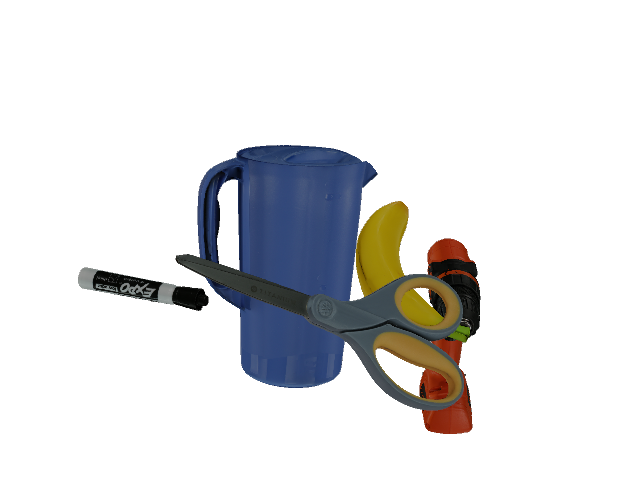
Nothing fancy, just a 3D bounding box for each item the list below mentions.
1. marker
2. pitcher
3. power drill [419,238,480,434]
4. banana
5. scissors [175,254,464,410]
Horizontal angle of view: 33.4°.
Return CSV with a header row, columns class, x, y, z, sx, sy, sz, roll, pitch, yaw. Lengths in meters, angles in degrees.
class,x,y,z,sx,sy,sz,roll,pitch,yaw
marker,-0.151,0.041,0.909,0.121,0.020,0.020,9,3,21
pitcher,-0.035,0.024,1.107,0.149,0.243,0.144,9,14,21
power drill,0.142,0.112,1.153,0.057,0.188,0.184,3,24,2
banana,0.063,0.025,0.898,0.069,0.037,0.198,8,33,-19
scissors,0.014,0.032,0.670,0.201,0.096,0.016,36,-31,-12
